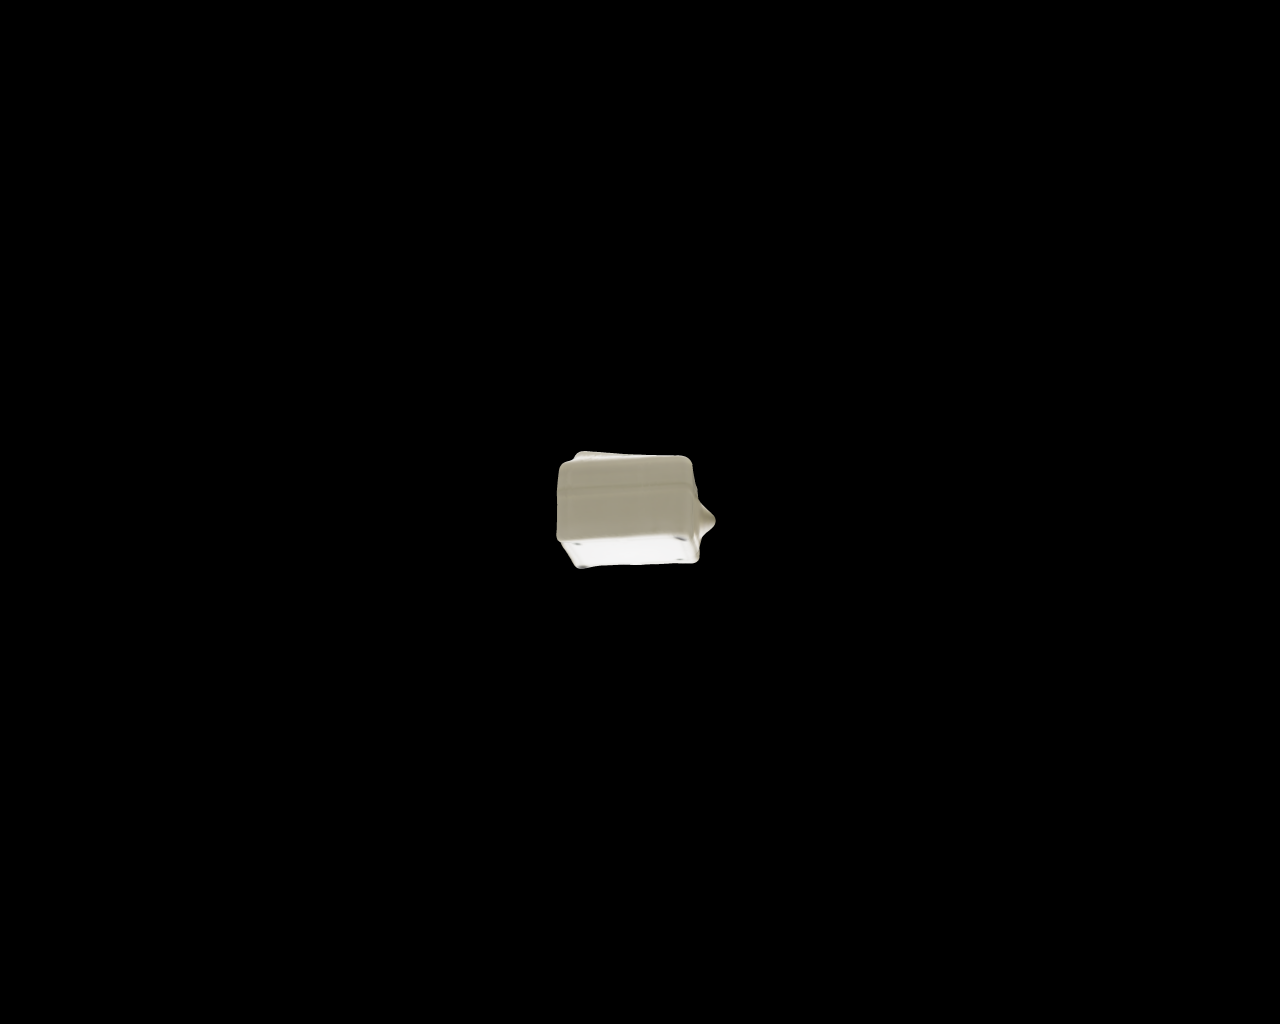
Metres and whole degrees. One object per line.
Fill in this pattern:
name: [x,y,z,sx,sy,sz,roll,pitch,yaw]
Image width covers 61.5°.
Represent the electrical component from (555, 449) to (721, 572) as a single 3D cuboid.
electrical component: [0.001,-0.003,0.650,0.096,0.061,0.061,-2,-19,7]
